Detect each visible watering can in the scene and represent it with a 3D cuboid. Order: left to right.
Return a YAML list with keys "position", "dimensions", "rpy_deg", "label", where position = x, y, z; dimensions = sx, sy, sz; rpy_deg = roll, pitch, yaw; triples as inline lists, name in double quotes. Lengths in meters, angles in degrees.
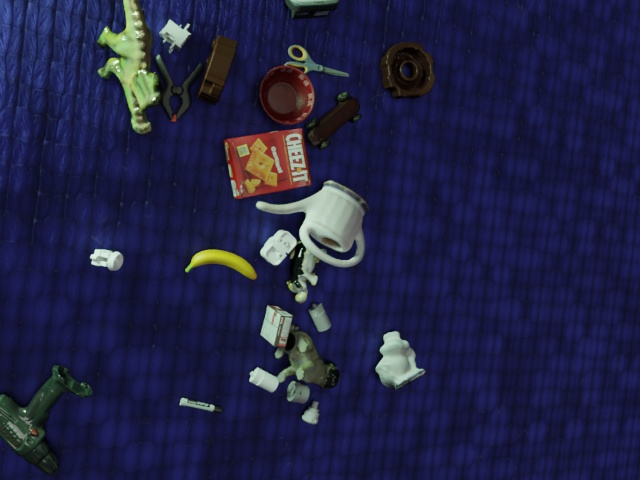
- position: [0.004, -0.072, 1.437]
  dimensions: [0.345, 0.103, 0.228]
  rpy_deg: [36, 63, -20]
  label: "watering can"

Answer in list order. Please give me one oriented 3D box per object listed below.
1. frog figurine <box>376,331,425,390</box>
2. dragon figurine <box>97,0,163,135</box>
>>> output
- position: [0.231, 0.372, 1.594]
  dimensions: [0.138, 0.120, 0.162]
  rpy_deg: [-27, 67, -10]
  label: "frog figurine"
- position: [-0.408, -0.410, 1.180]
  dimensions: [0.123, 0.401, 0.246]
  rpy_deg: [-21, 63, -34]
  label: "dragon figurine"
